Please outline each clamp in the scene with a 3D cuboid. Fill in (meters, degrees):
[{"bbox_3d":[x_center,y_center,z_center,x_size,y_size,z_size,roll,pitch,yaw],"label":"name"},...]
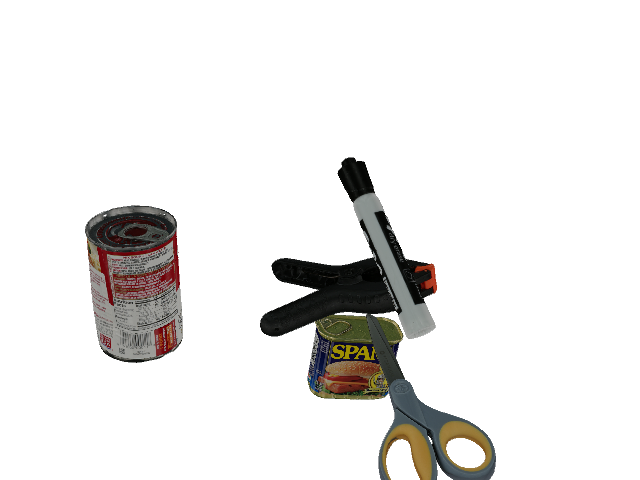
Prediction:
[{"bbox_3d":[0.022,0.051,1.017,0.172,0.039,0.120,-5,34,17],"label":"clamp"}]

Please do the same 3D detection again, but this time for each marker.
[{"bbox_3d":[0.039,0.002,0.658,0.020,0.121,0.020,-20,-18,-7],"label":"marker"}]

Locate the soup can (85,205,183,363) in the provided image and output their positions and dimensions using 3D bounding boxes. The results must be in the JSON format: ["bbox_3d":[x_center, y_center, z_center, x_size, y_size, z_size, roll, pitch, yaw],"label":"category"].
[{"bbox_3d":[-0.140,0.034,0.815,0.068,0.102,0.068,0,28,0],"label":"soup can"}]

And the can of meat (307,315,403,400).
[{"bbox_3d":[0.039,0.138,1.254,0.102,0.084,0.057,4,24,-13],"label":"can of meat"}]

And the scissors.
[{"bbox_3d":[0.084,0.125,0.839,0.096,0.016,0.201,-2,39,4],"label":"scissors"}]
